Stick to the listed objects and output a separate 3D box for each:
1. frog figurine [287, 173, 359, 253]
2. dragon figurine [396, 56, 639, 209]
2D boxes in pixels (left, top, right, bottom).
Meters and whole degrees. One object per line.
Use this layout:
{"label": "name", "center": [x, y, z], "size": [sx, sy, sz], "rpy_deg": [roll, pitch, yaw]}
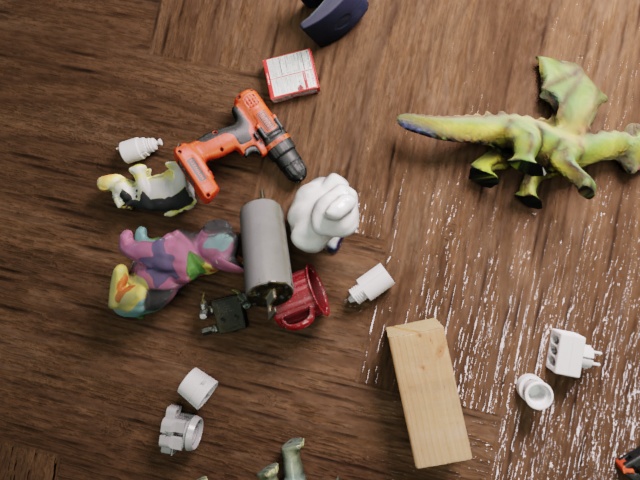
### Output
{"label": "frog figurine", "center": [0.003, -0.042, 0.832], "size": [0.123, 0.159, 0.137], "rpy_deg": [37, 93, 6]}
{"label": "dragon figurine", "center": [0.357, -0.198, 0.855], "size": [0.411, 0.120, 0.246], "rpy_deg": [28, 74, 3]}
